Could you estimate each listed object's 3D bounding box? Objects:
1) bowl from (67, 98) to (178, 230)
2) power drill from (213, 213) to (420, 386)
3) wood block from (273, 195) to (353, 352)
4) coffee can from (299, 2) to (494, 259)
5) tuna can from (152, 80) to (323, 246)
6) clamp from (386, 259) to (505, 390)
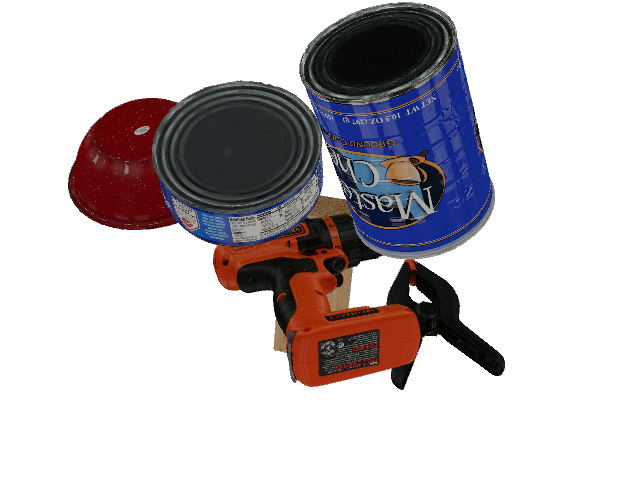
[{"bbox_3d":[-0.162,-0.084,0.997,0.162,0.162,0.055,0,-44,7],"label":"bowl"},{"bbox_3d":[0.016,0.040,0.910,0.184,0.057,0.188,-13,31,-14],"label":"power drill"},{"bbox_3d":[-0.007,0.049,1.480,0.090,0.206,0.090,9,22,10],"label":"wood block"},{"bbox_3d":[0.054,-0.072,0.715,0.103,0.102,0.140,0,-44,23],"label":"coffee can"},{"bbox_3d":[-0.041,-0.039,0.547,0.086,0.086,0.034,0,-35,4],"label":"tuna can"},{"bbox_3d":[0.127,0.088,1.143,0.120,0.171,0.039,4,-44,-9],"label":"clamp"}]
